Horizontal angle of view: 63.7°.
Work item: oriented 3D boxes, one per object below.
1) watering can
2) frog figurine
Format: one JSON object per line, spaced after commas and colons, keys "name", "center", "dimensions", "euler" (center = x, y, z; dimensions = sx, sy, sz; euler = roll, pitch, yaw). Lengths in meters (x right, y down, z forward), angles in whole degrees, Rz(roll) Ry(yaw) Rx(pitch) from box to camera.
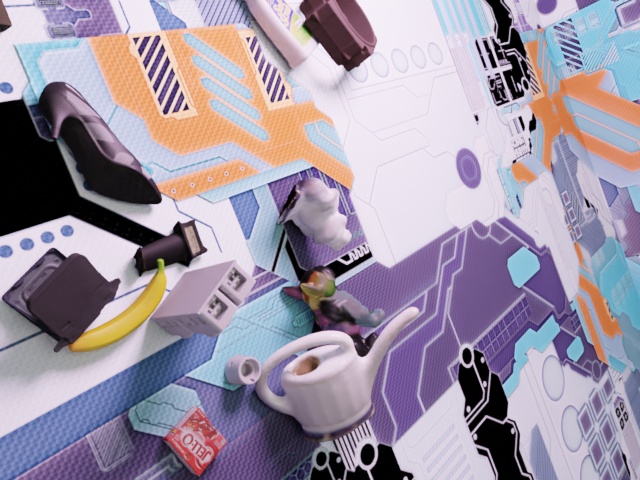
{"name": "watering can", "center": [0.051, 0.267, 1.010], "dimensions": [0.348, 0.221, 0.105], "euler": [-19, 22, -1]}
{"name": "frog figurine", "center": [0.003, -0.056, 1.106], "dimensions": [0.159, 0.135, 0.125], "euler": [25, 34, -13]}
